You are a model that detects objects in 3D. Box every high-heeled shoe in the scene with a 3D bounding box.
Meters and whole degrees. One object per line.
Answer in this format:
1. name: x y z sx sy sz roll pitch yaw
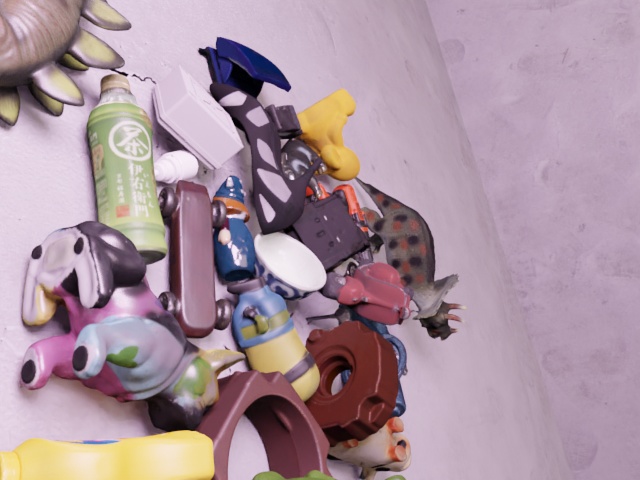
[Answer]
1. high-heeled shoe: -0.111 -0.123 0.811 0.249 0.145 0.086 39 -8 13

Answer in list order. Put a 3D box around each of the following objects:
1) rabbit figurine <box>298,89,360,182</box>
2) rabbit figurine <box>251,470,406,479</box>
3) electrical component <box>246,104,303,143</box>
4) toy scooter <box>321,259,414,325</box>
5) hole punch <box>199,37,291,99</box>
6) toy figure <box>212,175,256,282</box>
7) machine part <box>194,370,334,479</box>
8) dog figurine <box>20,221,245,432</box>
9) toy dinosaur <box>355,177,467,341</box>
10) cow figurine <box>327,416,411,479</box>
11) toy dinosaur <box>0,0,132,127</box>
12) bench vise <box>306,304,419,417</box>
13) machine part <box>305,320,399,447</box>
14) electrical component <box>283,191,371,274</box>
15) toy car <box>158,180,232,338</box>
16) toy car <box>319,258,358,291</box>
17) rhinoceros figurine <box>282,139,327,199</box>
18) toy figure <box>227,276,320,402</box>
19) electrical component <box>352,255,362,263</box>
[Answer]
1. rabbit figurine: 0.024 -0.189 1.058 0.173 0.122 0.162 60 33 -19
2. rabbit figurine: 0.020 0.291 0.548 0.170 0.159 0.121 55 18 -57
3. electrical component: -0.073 -0.201 0.940 0.119 0.075 0.047 -25 95 -58
4. toy scooter: 0.096 0.084 0.847 0.184 0.135 0.075 -8 115 -60
5. hole punch: -0.121 -0.282 0.899 0.142 0.092 0.115 -5 73 -57
6. toy figure: -0.124 -0.021 0.748 0.064 0.058 0.154 110 -28 -61
7. machine part: -0.077 0.269 0.613 0.201 0.087 0.201 61 29 -20
8. dog figurine: -0.173 0.094 0.541 0.219 0.108 0.191 31 43 -56
9. toy dinosaur: 0.179 0.019 1.123 0.131 0.192 0.404 5 69 -62
10. cow figurine: 0.069 0.317 0.828 0.194 0.127 0.085 29 45 -32
11. toy dinosaur: -0.297 -0.246 0.549 0.198 0.105 0.471 52 41 -44
12. bench vise: 0.088 0.180 0.936 0.240 0.129 0.224 55 28 -34
13. machine part: 0.027 0.198 0.758 0.056 0.179 0.179 45 36 -37
14. electrical component: -0.002 -0.003 0.882 0.134 0.058 0.115 -30 80 -19
15. toy car: -0.159 0.022 0.663 0.089 0.053 0.202 10 62 -38
16. toy car: 0.059 0.073 0.995 0.201 0.074 0.056 23 53 -54
17. rhinoceros figurine: -0.050 -0.109 0.922 0.112 0.073 0.190 56 30 -26
18. toy figure: -0.064 0.136 0.719 0.082 0.089 0.180 -19 91 -54
19. electrical component: 0.033 0.031 0.988 0.094 0.063 0.021 27 50 -51
